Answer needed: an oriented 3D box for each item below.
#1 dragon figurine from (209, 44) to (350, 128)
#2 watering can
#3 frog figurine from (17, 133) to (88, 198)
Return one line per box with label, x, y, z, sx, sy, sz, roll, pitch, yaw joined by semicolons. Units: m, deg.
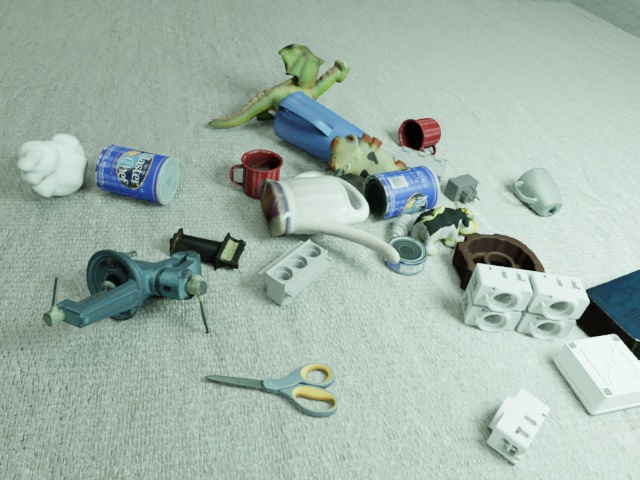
dragon figurine;-0.091;-0.413;1.374;0.413;0.237;0.124;-15;49;-29
watering can;0.003;-0.052;1.043;0.225;0.102;0.354;-7;35;-19
frog figurine;-0.533;-0.154;1.032;0.122;0.158;0.139;33;74;-17
